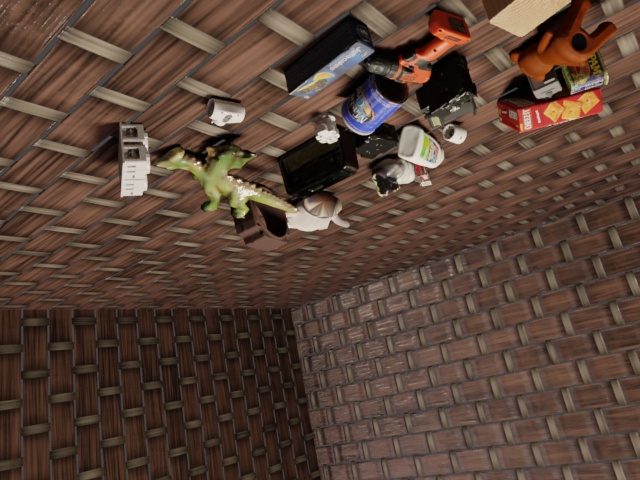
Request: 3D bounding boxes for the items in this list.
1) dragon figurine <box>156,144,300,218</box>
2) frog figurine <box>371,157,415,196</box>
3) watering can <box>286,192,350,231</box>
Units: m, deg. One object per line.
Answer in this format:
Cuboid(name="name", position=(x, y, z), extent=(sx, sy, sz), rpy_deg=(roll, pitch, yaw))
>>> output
Cuboid(name="dragon figurine", position=(-0.231, -0.169, 1.401), extent=(0.410, 0.125, 0.238), rpy_deg=(8, 153, -12))
Cuboid(name="frog figurine", position=(0.250, -0.227, 1.696), extent=(0.162, 0.123, 0.134), rpy_deg=(-44, 171, -31))
Cuboid(name="watering can", position=(0.006, -0.096, 1.899), extent=(0.348, 0.105, 0.221), rpy_deg=(-1, 160, -31))
